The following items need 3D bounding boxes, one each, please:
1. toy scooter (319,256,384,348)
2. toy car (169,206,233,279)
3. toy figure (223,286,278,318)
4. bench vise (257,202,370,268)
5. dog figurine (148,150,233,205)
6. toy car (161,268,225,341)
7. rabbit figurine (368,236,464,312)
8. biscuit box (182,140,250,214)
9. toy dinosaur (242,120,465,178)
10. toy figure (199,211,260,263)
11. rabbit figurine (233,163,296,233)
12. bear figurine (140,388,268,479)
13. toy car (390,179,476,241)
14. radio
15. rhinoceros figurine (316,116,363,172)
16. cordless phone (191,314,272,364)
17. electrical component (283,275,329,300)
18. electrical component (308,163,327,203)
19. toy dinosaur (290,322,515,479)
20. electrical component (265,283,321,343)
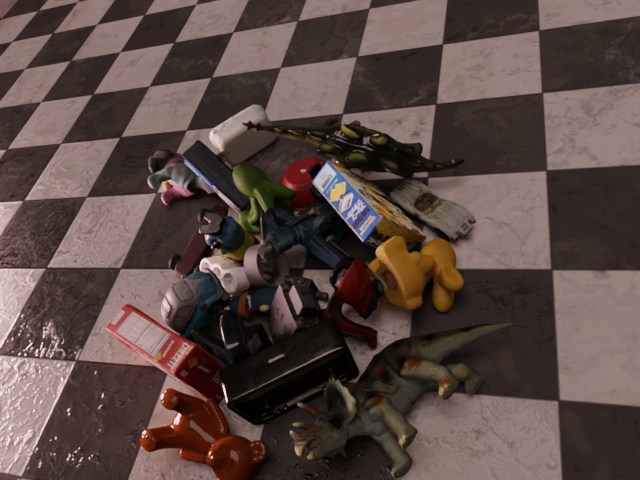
[{"bbox_3d":[0.066,0.129,1.015,0.135,0.075,0.183,31,109,19],"label":"toy scooter"},{"bbox_3d":[-0.278,0.008,1.283,0.089,0.053,0.202,15,64,25],"label":"toy car"},{"bbox_3d":[-0.135,0.133,1.127,0.155,0.064,0.057,-13,87,18],"label":"toy figure"},{"bbox_3d":[-0.004,0.005,1.109,0.241,0.128,0.223,38,38,28],"label":"bench vise"},{"bbox_3d":[-0.333,-0.185,1.426,0.219,0.108,0.192,-17,47,3],"label":"dog figurine"},{"bbox_3d":[-0.279,0.135,1.124,0.161,0.103,0.109,-56,49,19],"label":"toy car"},{"bbox_3d":[0.199,0.053,1.018,0.173,0.121,0.162,-25,55,-33],"label":"rabbit figurine"},{"bbox_3d":[-0.247,-0.154,1.324,0.202,0.059,0.063,43,75,0],"label":"biscuit box"},{"bbox_3d":[0.075,-0.201,1.157,0.472,0.198,0.105,9,95,7],"label":"toy dinosaur"},{"bbox_3d":[-0.193,0.001,1.172,0.089,0.180,0.082,36,82,25],"label":"toy figure"},{"bbox_3d":[-0.136,-0.094,1.214,0.121,0.170,0.159,-46,40,-17],"label":"rabbit figurine"},{"bbox_3d":[-0.198,0.357,0.935,0.196,0.131,0.120,27,88,40],"label":"bear figurine"},{"bbox_3d":[0.235,-0.065,1.136,0.073,0.056,0.202,-42,50,-13],"label":"toy car"},{"bbox_3d":[-0.050,0.239,0.961,0.230,0.131,0.073,-25,49,1],"label":"radio"},{"bbox_3d":[0.064,-0.236,1.326,0.191,0.073,0.112,31,68,36],"label":"rhinoceros figurine"},{"bbox_3d":[-0.189,0.193,1.041,0.184,0.146,0.089,19,56,29],"label":"cordless phone"},{"bbox_3d":[-0.028,0.098,1.107,0.094,0.063,0.021,13,60,28],"label":"electrical component"},{"bbox_3d":[0.019,-0.121,1.223,0.075,0.119,0.048,-41,45,-15],"label":"electrical component"},{"bbox_3d":[0.131,0.241,0.907,0.405,0.131,0.192,-40,50,-19],"label":"toy dinosaur"},{"bbox_3d":[-0.050,0.149,1.031,0.058,0.134,0.115,2,40,-31],"label":"electrical component"}]
